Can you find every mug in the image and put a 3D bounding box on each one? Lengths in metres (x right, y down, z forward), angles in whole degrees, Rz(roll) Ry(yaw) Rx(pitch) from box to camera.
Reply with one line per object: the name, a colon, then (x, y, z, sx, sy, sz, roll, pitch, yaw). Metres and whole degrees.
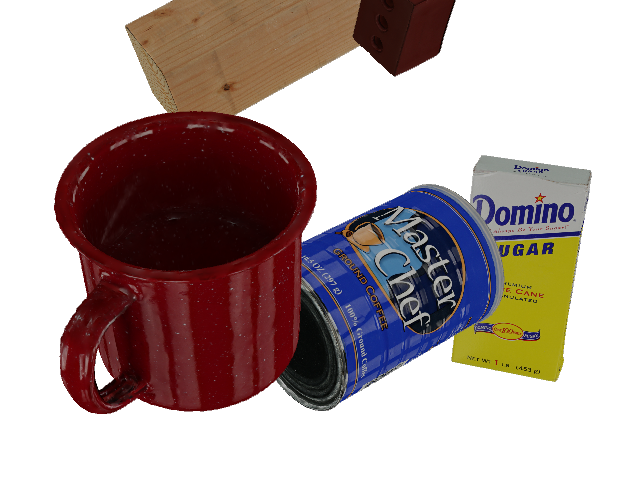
mug: (-0.054, 0.018, 0.398, 0.093, 0.081, 0.117, 20, 46, 19)

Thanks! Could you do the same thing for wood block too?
wood block: (-0.065, -0.197, 1.013, 0.206, 0.090, 0.091, -30, -38, -11)

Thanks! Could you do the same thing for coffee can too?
coffee can: (0.035, 0.034, 0.696, 0.140, 0.103, 0.103, -25, 14, -32)

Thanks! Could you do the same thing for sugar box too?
sugar box: (0.164, 0.024, 0.883, 0.093, 0.176, 0.048, 9, 25, 16)

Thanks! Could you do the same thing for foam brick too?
foam brick: (0.064, -0.175, 0.811, 0.051, 0.053, 0.078, -32, -24, -27)
